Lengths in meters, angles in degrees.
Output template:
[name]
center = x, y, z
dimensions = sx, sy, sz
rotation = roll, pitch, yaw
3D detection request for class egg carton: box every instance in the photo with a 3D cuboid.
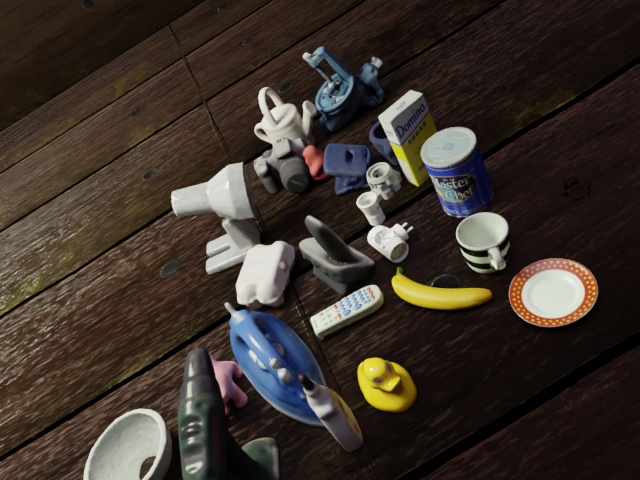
[egg carton]
center = -0.108, 0.071, 1.175
dimensions = 0.107, 0.070, 0.150
rotation = -9, 46, 26

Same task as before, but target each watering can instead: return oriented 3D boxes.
[watering can]
center = -0.089, -0.300, 1.434
dimensions = 0.172, 0.195, 0.100
rotation = -25, 41, 9

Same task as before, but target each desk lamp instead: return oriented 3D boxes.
[desk lamp]
center = -0.209, -0.050, 1.249
dimensions = 0.203, 0.214, 0.117
rotation = -24, 41, 11

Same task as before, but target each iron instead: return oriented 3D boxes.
[iron]
center = -0.078, 0.202, 0.968
dimensions = 0.119, 0.142, 0.257
rotation = -42, 41, -10

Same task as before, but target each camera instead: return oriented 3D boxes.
[camera]
center = -0.084, -0.172, 1.377
dimensions = 0.143, 0.101, 0.136
rotation = -27, 41, 7

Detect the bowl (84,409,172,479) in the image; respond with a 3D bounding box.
[bowl]
center = -0.317, 0.386, 0.992
dimensions = 0.167, 0.075, 0.167
rotation = -18, 42, 17

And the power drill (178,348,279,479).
[power drill]
center = -0.142, 0.303, 0.857
dimensions = 0.075, 0.209, 0.229
rotation = -23, 41, 12

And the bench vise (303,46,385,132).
[bench vise]
center = 0.053, -0.408, 1.430
dimensions = 0.121, 0.220, 0.208
rotation = 24, 65, 45

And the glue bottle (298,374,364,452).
[glue bottle]
center = 0.010, 0.245, 0.844
dimensions = 0.037, 0.174, 0.078
rotation = -33, 40, 0

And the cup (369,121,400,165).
[cup]
center = 0.164, -0.202, 1.250
dimensions = 0.091, 0.095, 0.118
rotation = -13, 44, 22

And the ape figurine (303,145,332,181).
[ape figurine]
center = -0.009, -0.186, 1.348
dimensions = 0.076, 0.092, 0.078
rotation = -3, 48, 30

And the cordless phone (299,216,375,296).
[cordless phone]
center = 0.010, 0.004, 1.075
dimensions = 0.094, 0.186, 0.147
rotation = -46, 42, -15

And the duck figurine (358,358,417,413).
[duck figurine]
center = 0.094, 0.213, 0.889
dimensions = 0.077, 0.086, 0.104
rotation = -47, 42, -16

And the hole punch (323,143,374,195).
[hole punch]
center = 0.066, -0.171, 1.286
dimensions = 0.101, 0.091, 0.108
rotation = -15, 43, 20

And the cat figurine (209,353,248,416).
[cat figurine]
center = -0.183, 0.250, 1.007
dimensions = 0.067, 0.118, 0.127
rotation = -30, 40, 4
